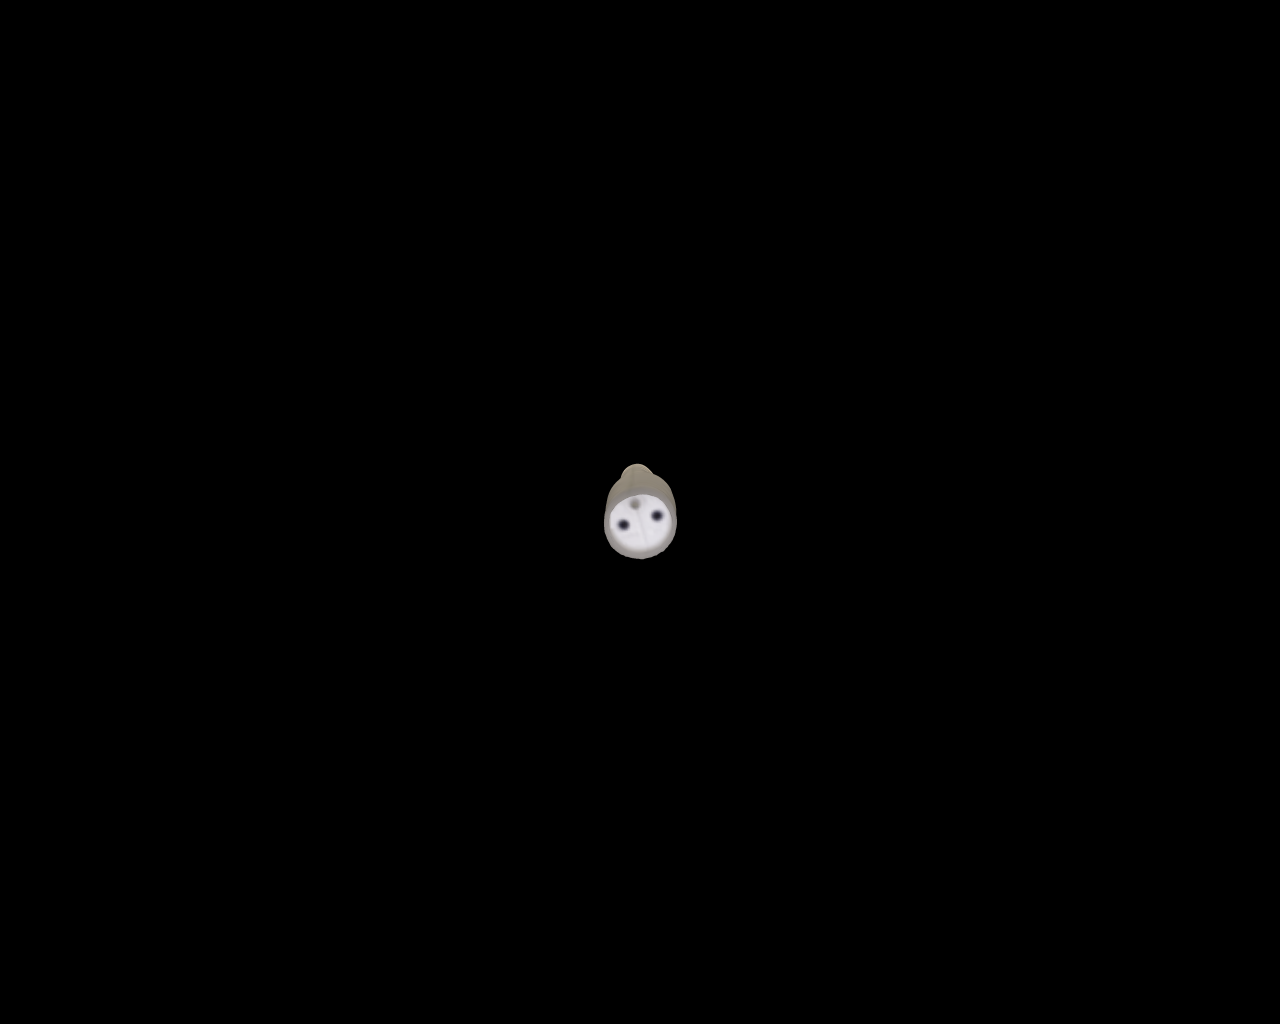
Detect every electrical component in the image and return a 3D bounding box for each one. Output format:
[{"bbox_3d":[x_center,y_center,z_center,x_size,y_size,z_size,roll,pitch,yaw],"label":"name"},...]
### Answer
[{"bbox_3d":[0.001,-0.003,0.650,0.043,0.043,0.081,0,16,0],"label":"electrical component"}]
